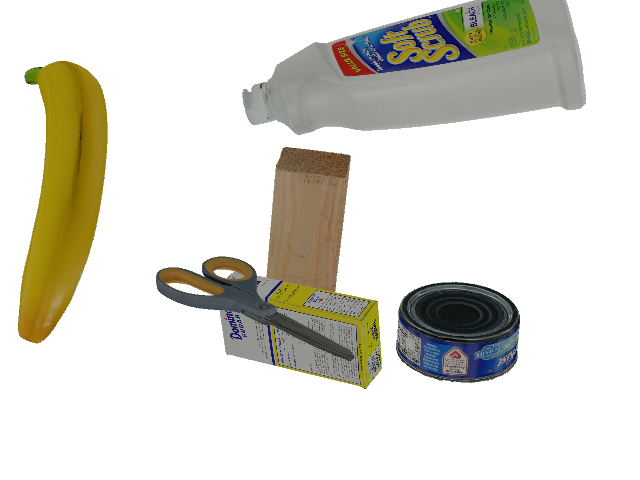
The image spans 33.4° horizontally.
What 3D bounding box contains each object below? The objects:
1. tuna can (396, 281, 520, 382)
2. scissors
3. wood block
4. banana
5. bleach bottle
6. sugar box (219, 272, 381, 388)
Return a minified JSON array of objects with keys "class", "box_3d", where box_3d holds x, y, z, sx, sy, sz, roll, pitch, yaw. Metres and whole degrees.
[{"class":"tuna can","box_3d":[0.096,0.062,0.747,0.086,0.034,0.086,0,26,0]},{"class":"scissors","box_3d":[-0.044,0.052,0.902,0.202,0.016,0.096,16,26,22]},{"class":"wood block","box_3d":[-0.018,-0.006,1.379,0.090,0.206,0.090,7,24,2]},{"class":"banana","box_3d":[-0.154,-0.038,0.643,0.037,0.198,0.070,14,-35,-31]},{"class":"bleach bottle","box_3d":[0.064,-0.122,0.804,0.251,0.102,0.068,-11,-44,11]},{"class":"sugar box","box_3d":[-0.023,0.094,1.149,0.176,0.093,0.048,13,35,27]}]
